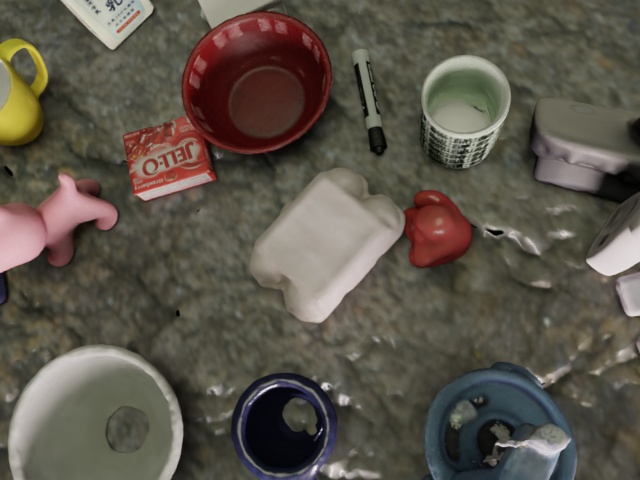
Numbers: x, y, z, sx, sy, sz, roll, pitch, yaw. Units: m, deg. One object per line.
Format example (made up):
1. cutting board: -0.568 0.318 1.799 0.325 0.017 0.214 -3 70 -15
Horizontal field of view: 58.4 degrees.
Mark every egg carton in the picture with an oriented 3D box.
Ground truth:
1. egg carton: 0.005 0.002 0.570 0.107 0.069 0.150 41 85 13

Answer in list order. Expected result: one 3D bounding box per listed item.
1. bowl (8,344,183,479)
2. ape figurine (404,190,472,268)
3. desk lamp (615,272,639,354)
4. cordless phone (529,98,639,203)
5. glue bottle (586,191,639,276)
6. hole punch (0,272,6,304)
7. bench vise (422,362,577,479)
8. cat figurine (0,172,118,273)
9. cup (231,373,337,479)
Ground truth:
1. bowl: -0.203 0.186 0.554 0.167 0.075 0.167 -1 78 7
2. ape figurine: 0.110 -0.012 0.548 0.076 0.092 0.078 24 82 12
3. desk lamp: 0.380 0.040 0.441 0.203 0.214 0.118 -16 76 4
4. cordless phone: 0.270 -0.107 0.501 0.147 0.185 0.094 12 80 10
5. glue bottle: 0.282 -0.017 0.486 0.037 0.173 0.078 35 84 13
6. hole punch: -0.406 0.035 0.604 0.101 0.091 0.108 -21 76 3
7. bench vise: 0.133 0.195 0.435 0.121 0.220 0.207 11 80 10
8. cat figurine: -0.291 -0.020 0.588 0.128 0.118 0.067 -44 76 -3
9. cup: -0.020 0.180 0.522 0.091 0.095 0.117 -23 76 2
